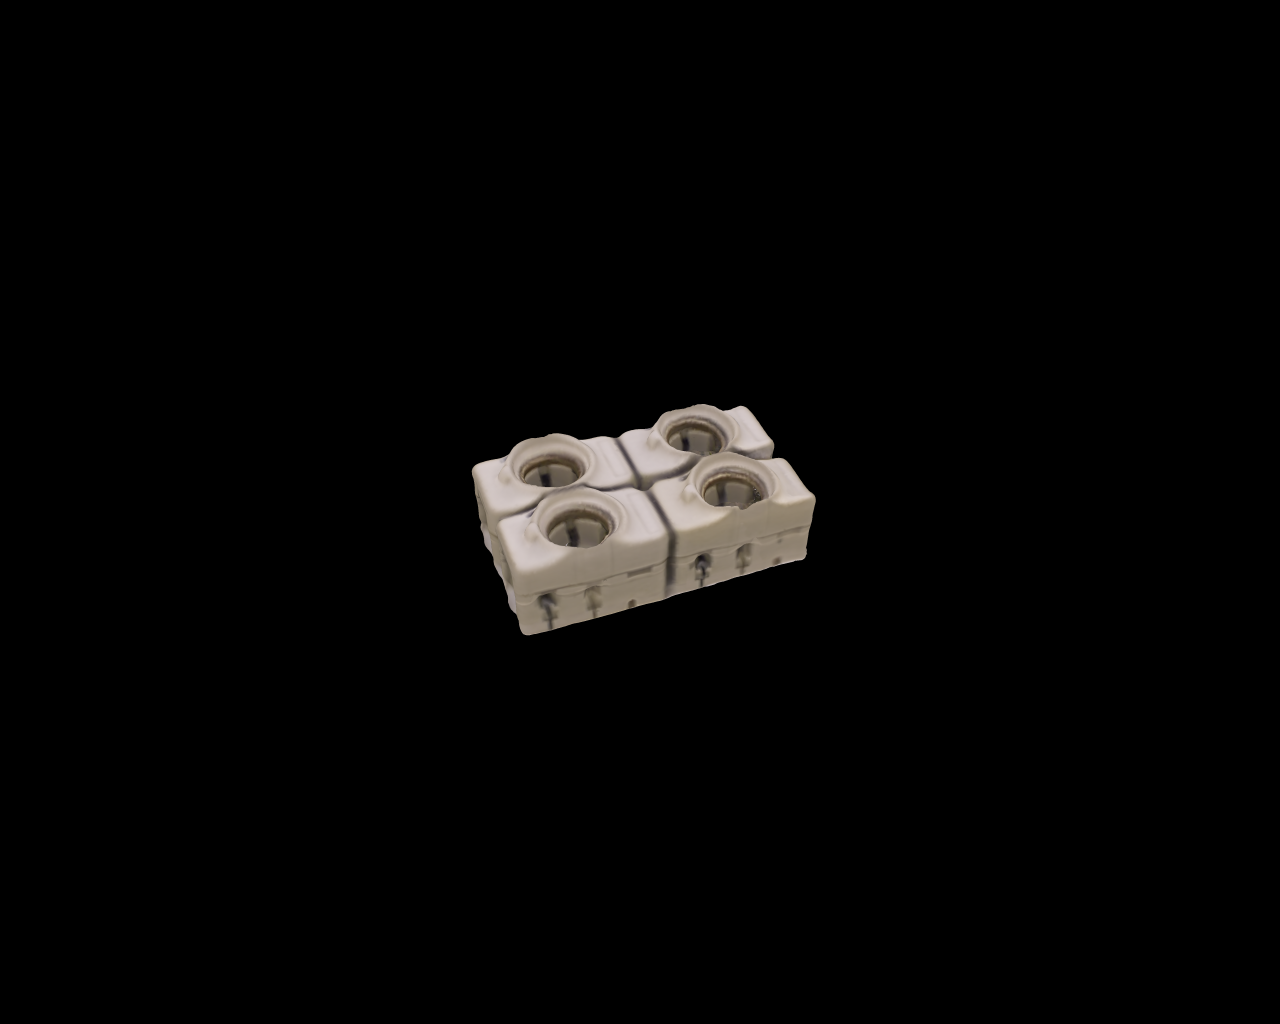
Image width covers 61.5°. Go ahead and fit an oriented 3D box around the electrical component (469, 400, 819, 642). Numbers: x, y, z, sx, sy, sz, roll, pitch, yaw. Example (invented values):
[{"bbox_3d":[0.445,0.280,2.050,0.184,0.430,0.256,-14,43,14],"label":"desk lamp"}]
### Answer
[{"bbox_3d":[0.001,-0.003,0.650,0.186,0.060,0.105,-14,44,-15],"label":"electrical component"}]
